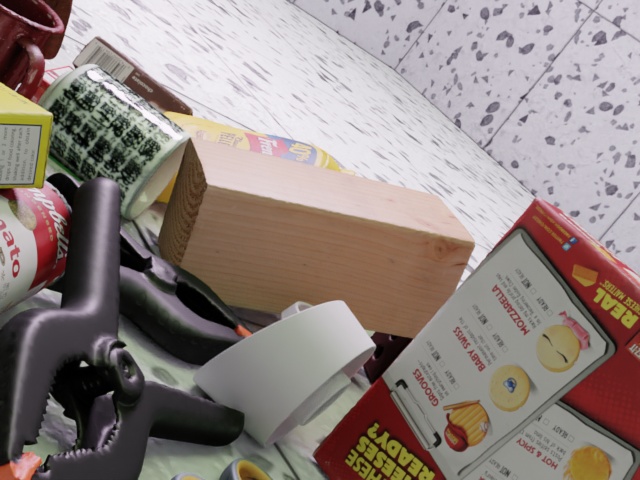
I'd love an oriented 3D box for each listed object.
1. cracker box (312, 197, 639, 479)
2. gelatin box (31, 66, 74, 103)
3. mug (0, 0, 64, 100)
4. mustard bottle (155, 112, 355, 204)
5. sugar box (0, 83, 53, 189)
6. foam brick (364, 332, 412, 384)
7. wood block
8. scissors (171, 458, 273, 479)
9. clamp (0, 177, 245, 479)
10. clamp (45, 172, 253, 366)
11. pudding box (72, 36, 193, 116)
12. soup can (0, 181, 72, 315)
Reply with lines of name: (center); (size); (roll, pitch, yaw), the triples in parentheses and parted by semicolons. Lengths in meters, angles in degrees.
cracker box: (0.122, 0.109, 0.621); (0.164, 0.214, 0.072); (48, 16, 34)
gelatin box: (-0.205, -0.112, 0.903); (0.073, 0.030, 0.089); (38, 14, -4)
mug: (-0.230, -0.132, 0.732); (0.117, 0.081, 0.093); (44, 15, 24)
mustard bottle: (-0.048, -0.053, 0.885); (0.191, 0.058, 0.096); (13, 33, 1)
sugar box: (-0.226, -0.056, 0.496); (0.175, 0.048, 0.093); (0, 21, -42)
foam brick: (0.079, 0.088, 0.868); (0.051, 0.078, 0.053); (34, 15, -21)
wood block: (-0.005, 0.000, 0.789); (0.205, 0.091, 0.090); (11, 23, -21)
scissors: (-0.012, 0.174, 0.497); (0.096, 0.016, 0.202); (24, 19, -40)
clamp: (-0.099, 0.073, 0.509); (0.164, 0.036, 0.210); (59, 19, -16)
clamp: (-0.114, 0.023, 0.674); (0.171, 0.039, 0.120); (36, 24, -30)
pudding box: (-0.169, -0.130, 0.981); (0.113, 0.039, 0.090); (39, -9, -1)
soup can: (-0.172, 0.006, 0.532); (0.068, 0.068, 0.102); (38, 15, 0)
